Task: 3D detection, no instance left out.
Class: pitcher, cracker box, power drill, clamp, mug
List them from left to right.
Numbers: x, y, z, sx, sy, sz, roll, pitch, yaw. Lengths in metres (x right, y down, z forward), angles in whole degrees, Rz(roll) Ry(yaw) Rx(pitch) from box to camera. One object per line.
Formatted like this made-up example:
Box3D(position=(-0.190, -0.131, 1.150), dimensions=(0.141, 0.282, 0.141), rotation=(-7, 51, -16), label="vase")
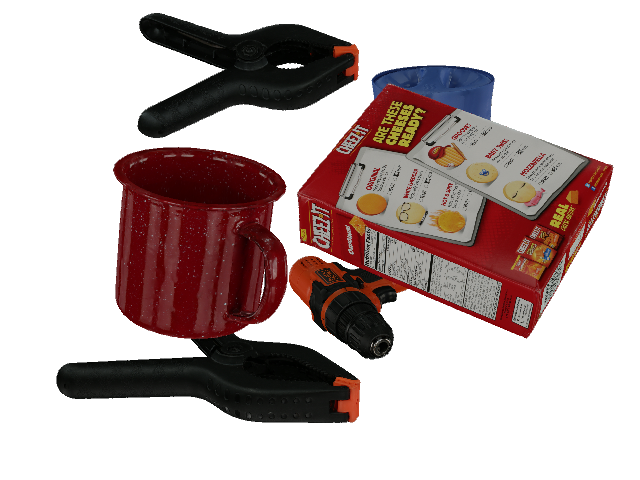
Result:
Box3D(position=(-0.061, 0.006, 0.583), dimensions=(0.117, 0.081, 0.093), rotation=(26, 27, 36), label="mug")
Box3D(position=(-0.064, 0.092, 0.790), dimensions=(0.210, 0.036, 0.164), rotation=(7, 19, 20), label="clamp")
Box3D(position=(-0.060, -0.136, 0.805), dimensions=(0.171, 0.120, 0.039), rotation=(-9, -31, -11), label="clamp")
Box3D(position=(0.081, 0.052, 1.087), dimensions=(0.187, 0.057, 0.185), rotation=(-12, 28, -22), label="power drill")
Box3D(position=(0.133, -0.074, 1.211), dimensions=(0.149, 0.243, 0.145), rotation=(-6, 22, -8), label="pitcher")
Box3D(position=(0.112, -0.029, 0.894), dimensions=(0.214, 0.072, 0.164), rotation=(23, 51, 20), label="cracker box")
